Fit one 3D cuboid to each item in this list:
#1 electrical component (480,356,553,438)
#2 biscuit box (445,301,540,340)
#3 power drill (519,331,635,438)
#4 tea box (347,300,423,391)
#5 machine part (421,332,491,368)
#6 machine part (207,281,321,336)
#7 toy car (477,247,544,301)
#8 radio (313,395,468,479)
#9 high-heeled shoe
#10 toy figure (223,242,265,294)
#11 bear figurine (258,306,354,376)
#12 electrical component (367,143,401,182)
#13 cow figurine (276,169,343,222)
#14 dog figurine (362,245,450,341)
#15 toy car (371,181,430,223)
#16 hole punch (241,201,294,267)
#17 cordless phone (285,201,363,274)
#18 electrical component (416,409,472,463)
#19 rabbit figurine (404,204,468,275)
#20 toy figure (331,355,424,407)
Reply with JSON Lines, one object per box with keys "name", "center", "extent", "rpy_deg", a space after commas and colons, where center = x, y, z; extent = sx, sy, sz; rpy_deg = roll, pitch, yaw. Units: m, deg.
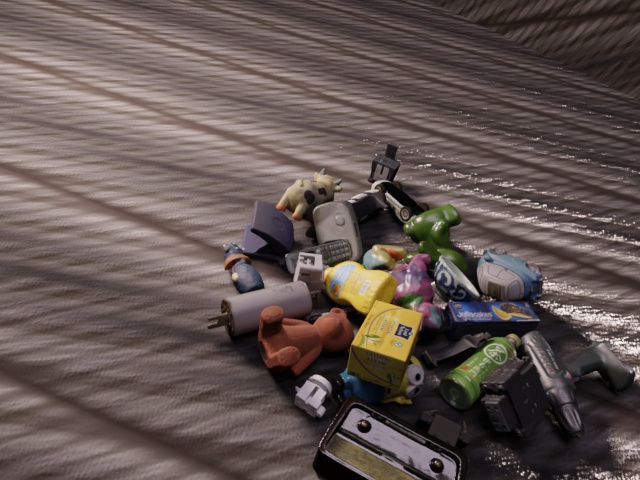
{"name": "electrical component", "center": [0.358, 0.294, 0.991], "extent": [0.134, 0.058, 0.115], "rpy_deg": [-26, 91, -37]}
{"name": "biscuit box", "center": [0.367, 0.174, 1.166], "extent": [0.203, 0.062, 0.059], "rpy_deg": [1, 41, -15]}
{"name": "power drill", "center": [0.523, 0.282, 1.086], "extent": [0.207, 0.085, 0.232], "rpy_deg": [-9, 42, -14]}
{"name": "tea box", "center": [0.120, 0.184, 0.968], "extent": [0.098, 0.068, 0.169], "rpy_deg": [14, 24, 14]}
{"name": "machine part", "center": [0.272, 0.220, 1.087], "extent": [0.139, 0.084, 0.039], "rpy_deg": [-17, 81, -20]}
{"name": "machine part", "center": [-0.105, 0.133, 1.064], "extent": [0.243, 0.079, 0.079], "rpy_deg": [-11, 47, -26]}
{"name": "toy car", "center": [0.419, 0.093, 1.226], "extent": [0.103, 0.109, 0.162], "rpy_deg": [-28, 37, -30]}
{"name": "radio", "center": [0.116, 0.361, 0.872], "extent": [0.230, 0.073, 0.131], "rpy_deg": [26, 42, 13]}
{"name": "high-heeled shoe", "center": [0.063, -0.069, 1.364], "extent": [0.249, 0.086, 0.145], "rpy_deg": [-17, 19, -13]}
{"name": "toy figure", "center": [-0.169, 0.064, 1.142], "extent": [0.058, 0.064, 0.155], "rpy_deg": [-39, 49, 0]}
{"name": "bear figurine", "center": [-0.012, 0.180, 1.006], "extent": [0.196, 0.132, 0.120], "rpy_deg": [-11, 63, -20]}
{"name": "electrical component", "center": [0.186, -0.209, 1.507], "extent": [0.075, 0.119, 0.048], "rpy_deg": [28, 42, 12]}
{"name": "cow figurine", "center": [-0.018, -0.113, 1.329], "extent": [0.086, 0.127, 0.195], "rpy_deg": [35, 14, 18]}
{"name": "dog figurine", "center": [0.175, 0.124, 1.137], "extent": [0.192, 0.108, 0.219], "rpy_deg": [13, 43, -4]}
{"name": "toy car", "center": [0.215, -0.099, 1.432], "extent": [0.073, 0.056, 0.202], "rpy_deg": [-12, 42, -32]}
{"name": "hole punch", "center": [-0.114, -0.019, 1.231], "extent": [0.116, 0.092, 0.142], "rpy_deg": [11, 37, -9]}
{"name": "cordless phone", "center": [-0.002, -0.004, 1.214], "extent": [0.184, 0.146, 0.089], "rpy_deg": [-15, 7, -19]}
{"name": "electrical component", "center": [0.219, 0.343, 0.949], "extent": [0.102, 0.045, 0.078], "rpy_deg": [19, 69, 10]}
{"name": "rabbit figurine", "center": [0.286, 0.015, 1.287], "extent": [0.159, 0.121, 0.170], "rpy_deg": [-11, 61, -30]}
{"name": "toy figure", "center": [0.108, 0.253, 0.989], "extent": [0.180, 0.082, 0.089], "rpy_deg": [-6, 40, -17]}
